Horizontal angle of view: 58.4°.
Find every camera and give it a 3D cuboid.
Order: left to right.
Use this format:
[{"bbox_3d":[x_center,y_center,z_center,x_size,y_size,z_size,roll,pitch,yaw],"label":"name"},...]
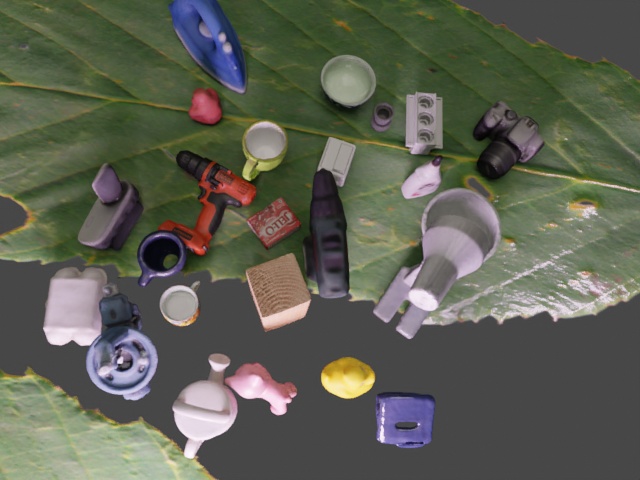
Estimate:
[{"bbox_3d":[0.394,-0.211,1.239,0.143,0.101,0.137,42,76,7],"label":"camera"}]

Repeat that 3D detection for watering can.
[{"bbox_3d":[-0.203,0.289,1.004,0.101,0.194,0.173,-5,75,-5],"label":"watering can"}]

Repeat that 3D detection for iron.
[{"bbox_3d":[-0.231,-0.451,1.233,0.119,0.141,0.258,-31,79,-12],"label":"iron"}]

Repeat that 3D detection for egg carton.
[{"bbox_3d":[-0.464,0.126,1.092,0.107,0.069,0.150,1,74,-4],"label":"egg carton"}]

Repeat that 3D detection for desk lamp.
[{"bbox_3d":[0.211,0.072,1.087,0.118,0.213,0.203,34,75,5],"label":"desk lamp"}]

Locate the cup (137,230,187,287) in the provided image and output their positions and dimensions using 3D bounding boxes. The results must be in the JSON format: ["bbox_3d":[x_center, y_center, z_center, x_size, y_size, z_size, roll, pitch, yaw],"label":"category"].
[{"bbox_3d":[-0.307,0.047,1.114,0.091,0.095,0.118,29,74,4],"label":"cup"}]

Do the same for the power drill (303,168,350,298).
[{"bbox_3d":[0.010,0.004,1.092,0.075,0.208,0.229,-6,75,-6],"label":"power drill"}]

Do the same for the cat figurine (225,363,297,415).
[{"bbox_3d":[-0.107,0.270,1.056,0.127,0.117,0.067,27,74,3],"label":"cat figurine"}]

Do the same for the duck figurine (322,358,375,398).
[{"bbox_3d":[0.056,0.261,1.089,0.104,0.086,0.077,3,74,-4],"label":"duck figurine"}]

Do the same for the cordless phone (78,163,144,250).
[{"bbox_3d":[-0.416,-0.065,1.089,0.094,0.185,0.148,20,74,2],"label":"cordless phone"}]

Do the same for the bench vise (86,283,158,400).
[{"bbox_3d":[-0.370,0.179,1.007,0.121,0.219,0.207,-32,79,-12],"label":"bench vise"}]

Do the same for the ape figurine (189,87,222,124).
[{"bbox_3d":[-0.245,-0.291,1.213,0.078,0.092,0.076,-34,80,-12],"label":"ape figurine"}]

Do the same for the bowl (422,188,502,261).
[{"bbox_3d":[0.285,-0.019,1.190,0.167,0.074,0.167,1,74,-4],"label":"bowl"}]

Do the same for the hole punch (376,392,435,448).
[{"bbox_3d":[0.161,0.337,1.074,0.108,0.091,0.101,1,74,-4],"label":"hole punch"}]

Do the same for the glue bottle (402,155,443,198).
[{"bbox_3d":[0.219,-0.133,1.165,0.078,0.173,0.037,-18,77,-9],"label":"glue bottle"}]
